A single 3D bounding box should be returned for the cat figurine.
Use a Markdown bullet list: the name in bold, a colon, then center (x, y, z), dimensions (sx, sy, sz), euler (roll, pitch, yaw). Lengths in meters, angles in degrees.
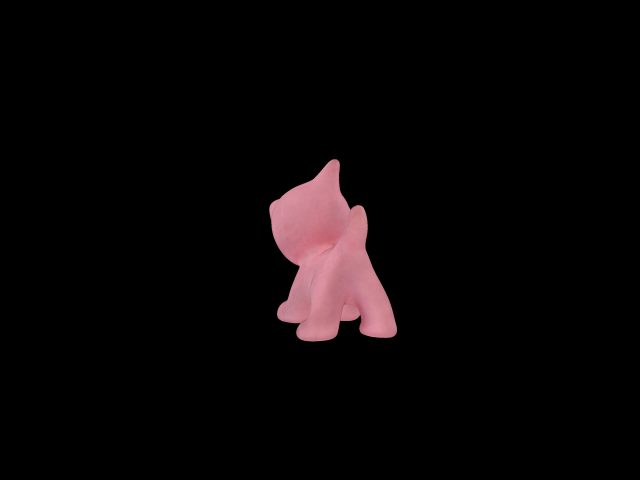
- **cat figurine**: center (0.004, 0.001, 0.400), dimensions (0.067, 0.118, 0.127), euler (-1, 4, -19)
